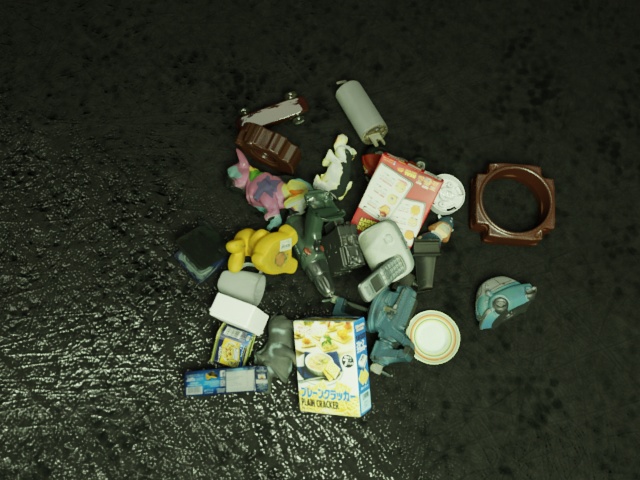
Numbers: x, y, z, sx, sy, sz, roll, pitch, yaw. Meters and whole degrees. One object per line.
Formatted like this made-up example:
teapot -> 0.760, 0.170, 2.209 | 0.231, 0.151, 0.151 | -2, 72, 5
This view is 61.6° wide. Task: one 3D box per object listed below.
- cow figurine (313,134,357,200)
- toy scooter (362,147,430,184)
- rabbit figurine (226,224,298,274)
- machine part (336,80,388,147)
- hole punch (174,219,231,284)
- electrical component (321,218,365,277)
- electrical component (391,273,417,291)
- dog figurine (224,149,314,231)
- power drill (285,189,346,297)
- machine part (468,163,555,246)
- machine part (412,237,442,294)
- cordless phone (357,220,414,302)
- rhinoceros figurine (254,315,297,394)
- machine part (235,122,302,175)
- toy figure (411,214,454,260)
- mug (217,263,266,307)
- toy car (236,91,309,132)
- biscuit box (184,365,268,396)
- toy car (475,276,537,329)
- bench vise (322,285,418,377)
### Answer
cow figurine -> 0.053, -0.193, 1.416 | 0.098, 0.068, 0.167 | 26, 81, 1
toy scooter -> 0.191, -0.164, 1.404 | 0.184, 0.075, 0.135 | 13, 78, 0
rabbit figurine -> -0.158, 0.026, 1.332 | 0.162, 0.121, 0.173 | -24, 35, -34
machine part -> 0.110, -0.340, 1.431 | 0.079, 0.079, 0.243 | -24, 63, -5
hole punch -> -0.299, 0.034, 1.369 | 0.142, 0.092, 0.116 | 44, 52, 13
electrical component -> 0.051, 0.016, 1.336 | 0.058, 0.115, 0.134 | -6, 74, -29
electrical component -> 0.211, 0.110, 1.360 | 0.094, 0.021, 0.063 | 32, 79, 8
dog figurine -> -0.139, -0.148, 1.392 | 0.191, 0.108, 0.219 | -31, 75, -5
power drill -> -0.003, -0.004, 1.299 | 0.086, 0.207, 0.232 | -15, 53, -24
machine part -> 0.488, -0.090, 1.371 | 0.202, 0.087, 0.201 | 4, 77, 4
machine part -> 0.260, 0.063, 1.318 | 0.084, 0.039, 0.138 | 1, 98, -16
cordless phone -> 0.127, 0.049, 1.251 | 0.184, 0.089, 0.146 | -37, 105, -42
rhinoceros figurine -> -0.105, 0.276, 1.300 | 0.112, 0.073, 0.190 | 11, 77, 3
machine part -> -0.131, -0.231, 1.381 | 0.179, 0.179, 0.056 | 25, 81, 7
toy figure -> 0.292, -0.003, 1.370 | 0.154, 0.058, 0.064 | -48, 123, -10
mug -> -0.196, 0.104, 1.344 | 0.107, 0.080, 0.109 | 12, 67, 9
toy car -> -0.130, -0.336, 1.464 | 0.202, 0.053, 0.089 | -20, 81, 1
biscuit box -> -0.222, 0.331, 1.259 | 0.203, 0.062, 0.059 | -11, 73, 24
toy car -> 0.439, 0.140, 1.308 | 0.162, 0.109, 0.103 | -25, 59, -14
bench vise -> 0.124, 0.199, 1.297 | 0.241, 0.128, 0.223 | 17, 86, 26
